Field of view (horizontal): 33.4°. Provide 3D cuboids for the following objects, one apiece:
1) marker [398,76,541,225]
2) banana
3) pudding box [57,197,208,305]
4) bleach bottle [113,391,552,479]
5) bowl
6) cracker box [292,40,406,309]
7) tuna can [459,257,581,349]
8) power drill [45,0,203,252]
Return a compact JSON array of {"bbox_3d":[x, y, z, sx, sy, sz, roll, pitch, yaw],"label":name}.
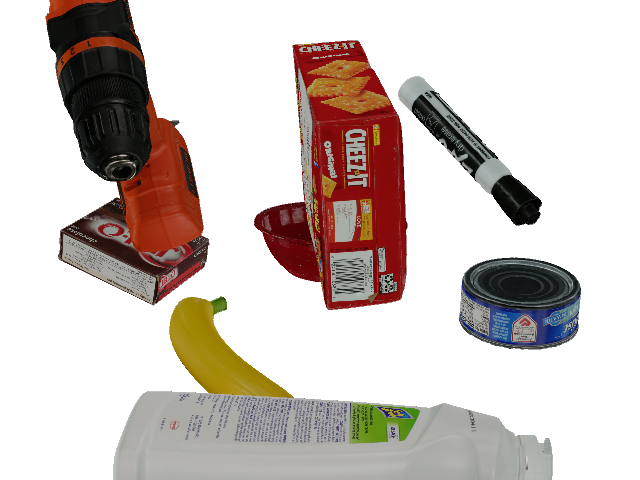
[{"bbox_3d":[0.083,-0.051,0.597,0.020,0.020,0.121,0,41,-40],"label":"marker"},{"bbox_3d":[-0.076,0.090,0.843,0.069,0.037,0.198,-8,30,-22],"label":"banana"},{"bbox_3d":[-0.177,0.009,1.012,0.114,0.039,0.089,22,30,18],"label":"pudding box"},{"bbox_3d":[0.011,0.134,0.635,0.251,0.068,0.102,1,19,2],"label":"bleach bottle"},{"bbox_3d":[0.011,0.005,1.124,0.162,0.055,0.162,1,17,0],"label":"bowl"},{"bbox_3d":[0.022,-0.064,0.914,0.072,0.164,0.214,-5,26,-3],"label":"cracker box"},{"bbox_3d":[0.144,0.044,0.769,0.086,0.034,0.086,0,23,0],"label":"tuna can"},{"bbox_3d":[-0.124,-0.073,0.696,0.057,0.184,0.187,-14,-34,-3],"label":"power drill"}]
